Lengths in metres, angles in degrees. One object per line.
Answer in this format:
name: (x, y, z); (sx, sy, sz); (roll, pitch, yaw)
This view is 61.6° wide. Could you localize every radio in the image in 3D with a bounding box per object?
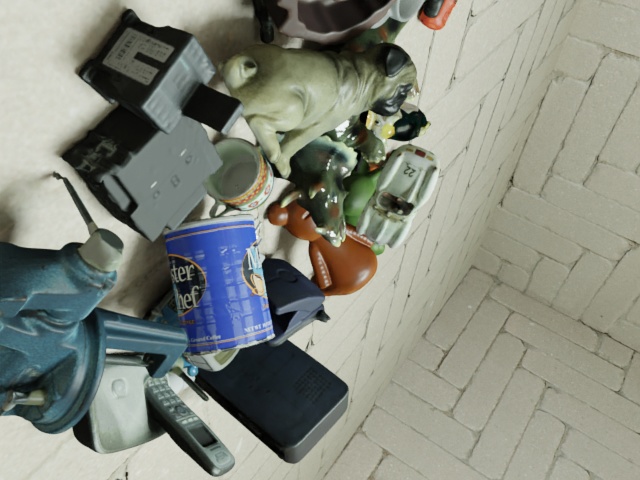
radio: (-0.081, 0.214, 0.807); (0.131, 0.230, 0.073); (-43, 151, -31)

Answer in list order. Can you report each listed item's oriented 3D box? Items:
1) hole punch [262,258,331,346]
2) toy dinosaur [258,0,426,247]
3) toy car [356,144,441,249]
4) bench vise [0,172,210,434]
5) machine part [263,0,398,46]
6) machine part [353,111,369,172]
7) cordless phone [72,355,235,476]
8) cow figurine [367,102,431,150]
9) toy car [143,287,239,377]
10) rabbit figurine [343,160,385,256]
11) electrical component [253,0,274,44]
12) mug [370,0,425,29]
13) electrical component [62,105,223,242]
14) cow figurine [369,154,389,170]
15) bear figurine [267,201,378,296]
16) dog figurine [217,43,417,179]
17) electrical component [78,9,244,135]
hole punch: (-0.062, 0.080, 0.823); (0.116, 0.142, 0.092); (-31, 142, -32)
toy dinosaur: (0.038, -0.202, 0.709); (0.192, 0.131, 0.404); (3, 108, -64)
toy car: (0.106, -0.054, 0.757); (0.201, 0.073, 0.056); (111, 3, -52)
bench vise: (-0.206, 0.085, 0.484); (0.223, 0.129, 0.240); (-55, 142, 7)
machine part: (0.026, -0.265, 0.514); (0.179, 0.056, 0.179); (-28, 169, -6)
machine part: (0.055, -0.179, 0.834); (0.039, 0.084, 0.138); (13, 98, -43)
cordless phone: (-0.194, 0.219, 0.622); (0.088, 0.184, 0.146); (-57, 159, 4)
cow figurine: (0.123, -0.196, 0.920); (0.167, 0.098, 0.068); (-32, 151, -51)
toy car: (-0.151, 0.116, 0.699); (0.109, 0.103, 0.161); (-52, 159, -23)
rabbit figurine: (0.076, -0.065, 0.948); (0.159, 0.121, 0.170); (-63, 162, -12)
electrical component: (-0.045, -0.259, 0.565); (0.063, 0.021, 0.093); (-44, 154, -34)
mug: (0.064, -0.305, 0.634); (0.109, 0.107, 0.080); (-58, 159, 3)
electrical component: (-0.156, -0.068, 0.512); (0.115, 0.058, 0.134); (-52, 157, -17)
cow figurine: (0.155, -0.112, 1.119); (0.195, 0.086, 0.127); (-33, 140, -54)
bear figurine: (0.000, -0.003, 0.862); (0.120, 0.195, 0.132); (-47, -165, -13)
dog figurine: (0.006, -0.170, 0.556); (0.191, 0.121, 0.172); (-30, 172, 4)
electrical component: (-0.122, -0.126, 0.430); (0.075, 0.119, 0.047); (-55, 158, -7)
